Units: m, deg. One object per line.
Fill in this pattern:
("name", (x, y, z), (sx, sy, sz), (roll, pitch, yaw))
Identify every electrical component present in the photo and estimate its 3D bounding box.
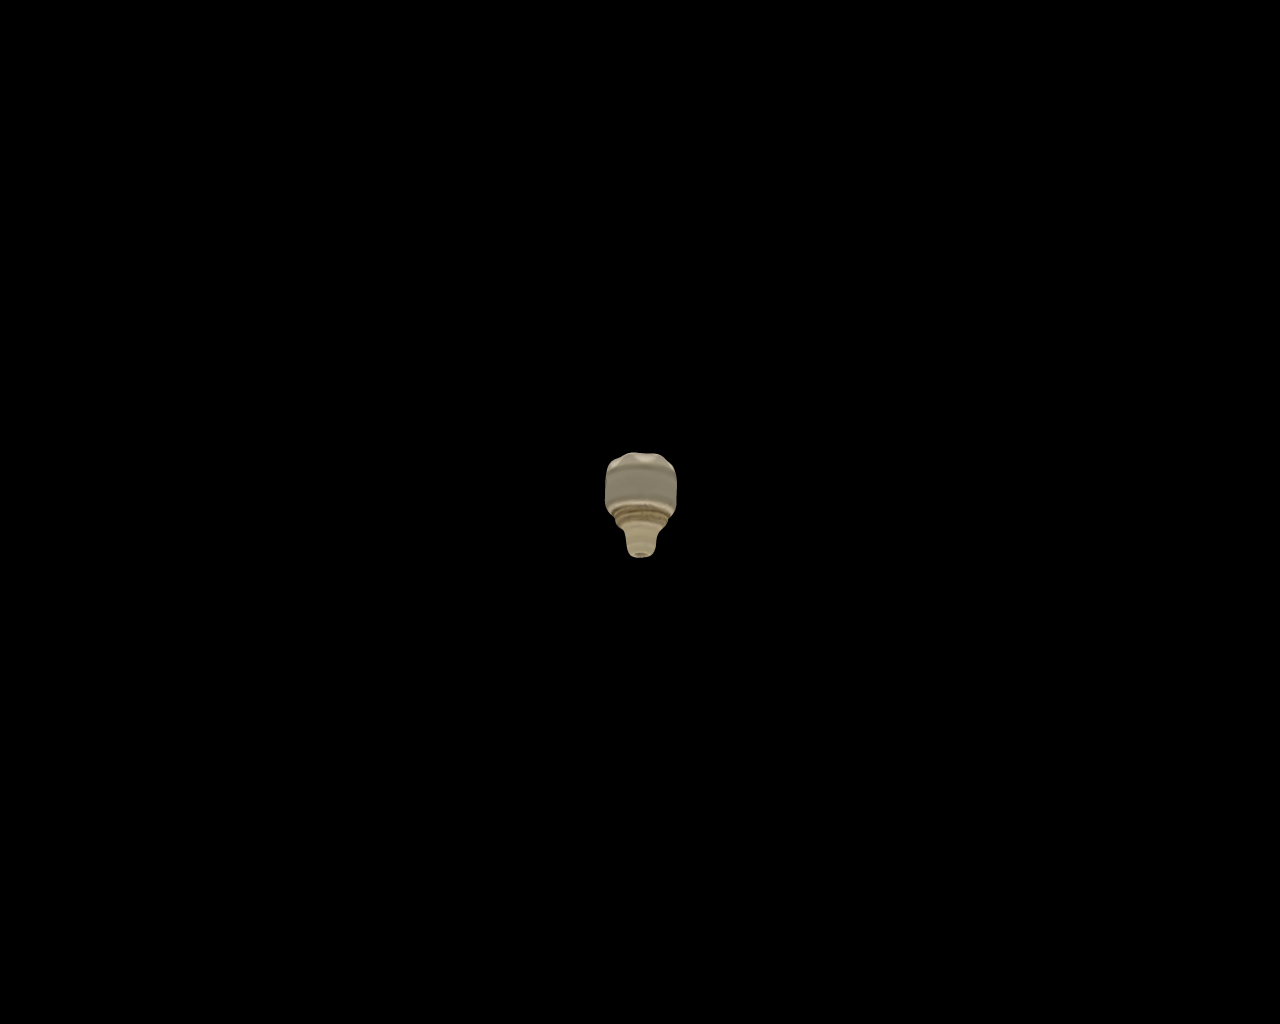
("electrical component", (0.001, -0.003, 0.650), (0.043, 0.062, 0.043), (0, -18, 0))
